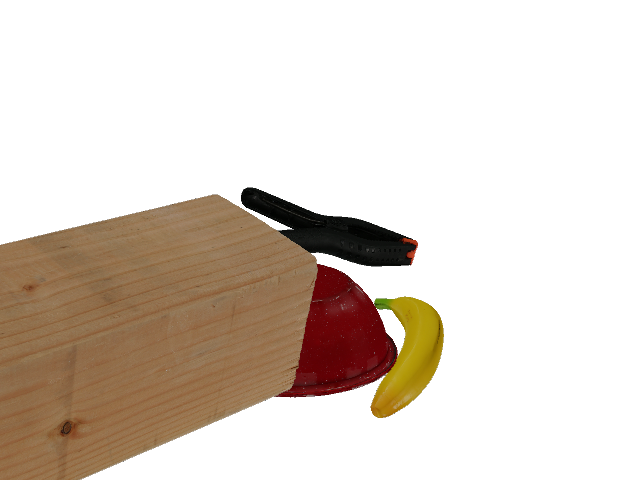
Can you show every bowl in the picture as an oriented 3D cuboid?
[{"bbox_3d":[-0.023,0.054,0.768,0.162,0.055,0.162,2,17,-1],"label":"bowl"}]

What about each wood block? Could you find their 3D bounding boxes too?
[{"bbox_3d":[-0.109,0.051,0.544,0.090,0.091,0.205,32,33,35],"label":"wood block"}]

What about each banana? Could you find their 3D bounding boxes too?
[{"bbox_3d":[0.086,0.104,1.025,0.070,0.037,0.197,-24,21,15],"label":"banana"}]

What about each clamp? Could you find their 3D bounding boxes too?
[{"bbox_3d":[0.009,-0.003,1.204,0.210,0.036,0.164,14,20,-7],"label":"clamp"}]
